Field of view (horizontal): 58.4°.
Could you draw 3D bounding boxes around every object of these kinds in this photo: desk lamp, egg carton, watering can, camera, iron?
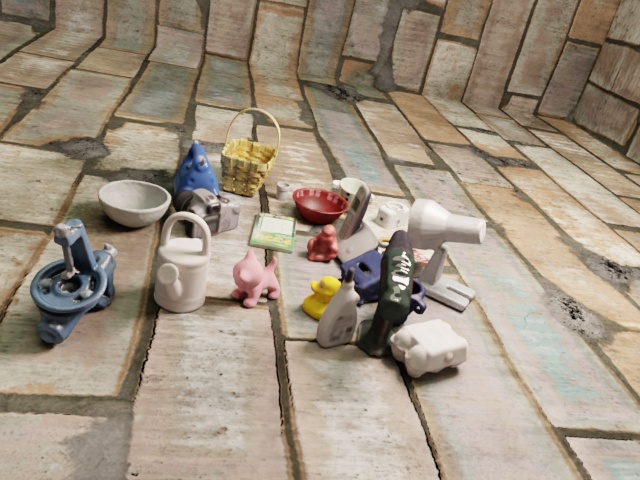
[{"bbox_3d":[0.294,0.024,1.359,0.202,0.213,0.118,25,30,21],"label":"desk lamp"},{"bbox_3d":[0.217,0.214,1.129,0.151,0.069,0.107,-6,33,-32],"label":"egg carton"},{"bbox_3d":[-0.263,0.040,1.106,0.101,0.194,0.172,3,29,-18],"label":"watering can"},{"bbox_3d":[-0.290,-0.085,1.425,0.136,0.101,0.144,33,33,33],"label":"camera"},{"bbox_3d":[-0.341,-0.202,1.576,0.119,0.141,0.257,1,30,-22],"label":"iron"}]

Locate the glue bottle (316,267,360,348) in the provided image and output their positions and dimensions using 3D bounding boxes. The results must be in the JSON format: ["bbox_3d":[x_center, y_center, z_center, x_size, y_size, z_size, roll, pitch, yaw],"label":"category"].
[{"bbox_3d":[0.043,0.127,1.102,0.078,0.173,0.037,-6,33,-32],"label":"glue bottle"}]

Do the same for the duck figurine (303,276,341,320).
[{"bbox_3d":[0.021,0.119,1.201,0.104,0.086,0.077,16,28,5],"label":"duck figurine"}]

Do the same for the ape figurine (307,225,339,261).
[{"bbox_3d":[0.013,0.005,1.402,0.077,0.092,0.076,25,30,22],"label":"ape figurine"}]

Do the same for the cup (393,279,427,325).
[{"bbox_3d":[0.179,0.141,1.221,0.092,0.095,0.117,-6,33,-32],"label":"cup"}]

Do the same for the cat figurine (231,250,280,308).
[{"bbox_3d":[-0.134,0.073,1.183,0.067,0.118,0.128,31,33,31],"label":"cat figurine"}]

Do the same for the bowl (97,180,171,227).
[{"bbox_3d":[-0.444,-0.077,1.370,0.167,0.075,0.167,11,28,-5],"label":"bowl"}]

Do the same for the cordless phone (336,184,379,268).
[{"bbox_3d":[0.098,-0.033,1.409,0.094,0.185,0.147,0,30,-23],"label":"cordless phone"}]

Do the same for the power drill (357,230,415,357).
[{"bbox_3d":[0.135,0.113,1.131,0.075,0.208,0.229,13,28,0],"label":"power drill"}]

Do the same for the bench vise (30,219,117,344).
[{"bbox_3d":[-0.428,0.043,1.000,0.121,0.220,0.207,7,28,-12],"label":"bench vise"}]

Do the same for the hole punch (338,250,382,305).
[{"bbox_3d":[0.104,0.082,1.301,0.101,0.091,0.108,-4,32,-30],"label":"hole punch"}]
